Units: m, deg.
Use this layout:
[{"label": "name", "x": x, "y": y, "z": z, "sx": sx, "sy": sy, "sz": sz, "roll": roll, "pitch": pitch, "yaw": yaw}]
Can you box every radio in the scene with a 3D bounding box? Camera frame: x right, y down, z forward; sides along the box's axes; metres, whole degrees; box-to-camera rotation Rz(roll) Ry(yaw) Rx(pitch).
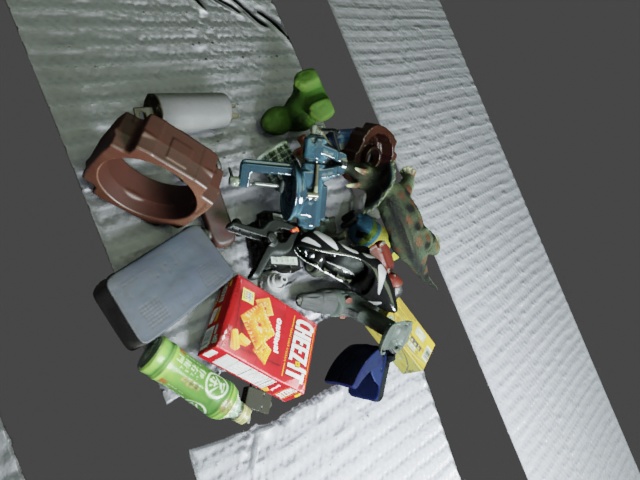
[{"label": "radio", "x": -0.277, "y": 0.077, "z": 0.964, "sx": 0.131, "sy": 0.073, "sz": 0.229, "roll": 57, "pitch": 45, "yaw": -8}]

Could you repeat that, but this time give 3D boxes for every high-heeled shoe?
[{"label": "high-heeled shoe", "x": 0.055, "y": 0.071, "z": 1.137, "sx": 0.249, "sy": 0.086, "sz": 0.145, "roll": 47, "pitch": 33, "yaw": 19}]

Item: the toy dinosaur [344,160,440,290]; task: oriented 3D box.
[{"label": "toy dinosaur", "x": 0.190, "y": -0.032, "z": 1.229, "sx": 0.404, "sy": 0.131, "sz": 0.192, "roll": 61, "pitch": 29, "yaw": -8}]

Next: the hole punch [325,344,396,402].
[{"label": "hole punch", "x": 0.083, "y": 0.280, "z": 1.170, "sx": 0.092, "sy": 0.142, "sz": 0.116, "roll": 27, "pitch": 69, "yaw": -28}]

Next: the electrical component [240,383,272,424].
[{"label": "electrical component", "x": -0.122, "y": 0.312, "z": 1.043, "sx": 0.063, "sy": 0.021, "sz": 0.094, "roll": 30, "pitch": 55, "yaw": -31}]

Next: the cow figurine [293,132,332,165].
[{"label": "cow figurine", "x": 0.002, "y": -0.197, "z": 1.270, "sx": 0.127, "sy": 0.085, "sz": 0.195, "roll": 61, "pitch": 14, "yaw": -21}]

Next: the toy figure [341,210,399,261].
[{"label": "toy figure", "x": 0.134, "y": -0.007, "z": 1.351, "sx": 0.180, "sy": 0.089, "sz": 0.082, "roll": 40, "pitch": 56, "yaw": -27}]

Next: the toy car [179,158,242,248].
[{"label": "toy car", "x": -0.224, "y": -0.080, "z": 1.085, "sx": 0.089, "sy": 0.053, "sz": 0.202, "roll": -20, "pitch": 88, "yaw": -27}]

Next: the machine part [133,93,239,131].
[{"label": "machine part", "x": -0.268, "y": -0.263, "z": 1.101, "sx": 0.243, "sy": 0.079, "sz": 0.079, "roll": -15, "pitch": 84, "yaw": -43}]

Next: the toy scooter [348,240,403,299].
[{"label": "toy scooter", "x": 0.116, "y": 0.053, "z": 1.236, "sx": 0.075, "sy": 0.184, "sz": 0.135, "roll": -25, "pitch": 118, "yaw": -33}]

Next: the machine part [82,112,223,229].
[{"label": "machine part", "x": -0.288, "y": -0.117, "z": 0.938, "sx": 0.201, "sy": 0.201, "sz": 0.087, "roll": 31, "pitch": 52, "yaw": -29}]

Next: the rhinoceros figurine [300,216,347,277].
[{"label": "rhinoceros figurine", "x": -0.003, "y": -0.004, "z": 1.246, "sx": 0.112, "sy": 0.073, "sz": 0.190, "roll": 13, "pitch": 67, "yaw": -26}]

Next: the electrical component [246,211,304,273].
[{"label": "electrical component", "x": -0.098, "y": 0.003, "z": 1.162, "sx": 0.115, "sy": 0.058, "sz": 0.134, "roll": 8, "pitch": 68, "yaw": -42}]

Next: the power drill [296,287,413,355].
[{"label": "power drill", "x": 0.084, "y": 0.170, "z": 1.179, "sx": 0.232, "sy": 0.208, "sz": 0.086, "roll": 6, "pitch": 103, "yaw": -49}]

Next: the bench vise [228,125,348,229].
[{"label": "bench vise", "x": -0.066, "y": -0.135, "z": 1.111, "sx": 0.241, "sy": 0.129, "sz": 0.223, "roll": 3, "pitch": 110, "yaw": -19}]

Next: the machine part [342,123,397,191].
[{"label": "machine part", "x": 0.126, "y": -0.213, "z": 1.386, "sx": 0.179, "sy": 0.056, "sz": 0.179, "roll": -25, "pitch": 127, "yaw": -38}]

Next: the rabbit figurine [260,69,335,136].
[{"label": "rabbit figurine", "x": -0.063, "y": -0.308, "z": 1.267, "sx": 0.121, "sy": 0.170, "sz": 0.159, "roll": 64, "pitch": 4, "yaw": -5}]

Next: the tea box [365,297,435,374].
[{"label": "tea box", "x": 0.200, "y": 0.236, "z": 1.329, "sx": 0.169, "sy": 0.068, "sz": 0.098, "roll": 53, "pitch": 46, "yaw": -12}]

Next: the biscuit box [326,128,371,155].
[{"label": "biscuit box", "x": 0.088, "y": -0.258, "z": 1.427, "sx": 0.202, "sy": 0.063, "sz": 0.059, "roll": -15, "pitch": 85, "yaw": -43}]
